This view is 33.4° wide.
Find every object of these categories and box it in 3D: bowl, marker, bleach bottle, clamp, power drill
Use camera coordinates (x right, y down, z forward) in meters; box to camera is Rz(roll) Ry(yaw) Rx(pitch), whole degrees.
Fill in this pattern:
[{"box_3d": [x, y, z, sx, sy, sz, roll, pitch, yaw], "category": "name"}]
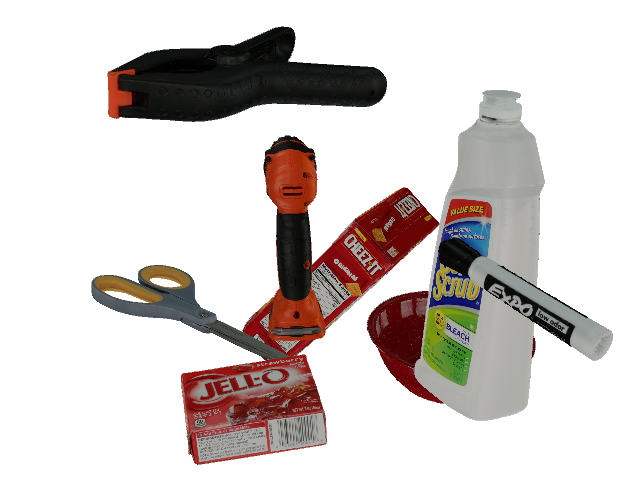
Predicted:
[{"box_3d": [0.124, 0.110, 1.033, 0.162, 0.055, 0.162, 3, 26, -2], "category": "bowl"}, {"box_3d": [0.113, 0.030, 0.612, 0.020, 0.020, 0.121, 0, 26, -45], "category": "marker"}, {"box_3d": [0.126, 0.008, 0.829, 0.068, 0.251, 0.103, -9, 22, -26], "category": "bleach bottle"}, {"box_3d": [-0.057, -0.107, 0.677, 0.171, 0.039, 0.120, -7, 22, -25], "category": "clamp"}, {"box_3d": [-0.029, -0.006, 1.072, 0.057, 0.188, 0.184, -3, 16, 0], "category": "power drill"}]

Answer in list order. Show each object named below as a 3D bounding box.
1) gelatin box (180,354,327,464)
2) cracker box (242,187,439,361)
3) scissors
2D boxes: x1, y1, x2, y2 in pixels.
[{"box_3d": [-0.046, 0.110, 0.707, 0.089, 0.030, 0.073, -7, 24, -8], "category": "gelatin box"}, {"box_3d": [0.023, 0.042, 1.259, 0.214, 0.072, 0.164, -44, -4, 30], "category": "cracker box"}, {"box_3d": [-0.094, 0.058, 0.888, 0.202, 0.016, 0.096, 15, 23, 18], "category": "scissors"}]
